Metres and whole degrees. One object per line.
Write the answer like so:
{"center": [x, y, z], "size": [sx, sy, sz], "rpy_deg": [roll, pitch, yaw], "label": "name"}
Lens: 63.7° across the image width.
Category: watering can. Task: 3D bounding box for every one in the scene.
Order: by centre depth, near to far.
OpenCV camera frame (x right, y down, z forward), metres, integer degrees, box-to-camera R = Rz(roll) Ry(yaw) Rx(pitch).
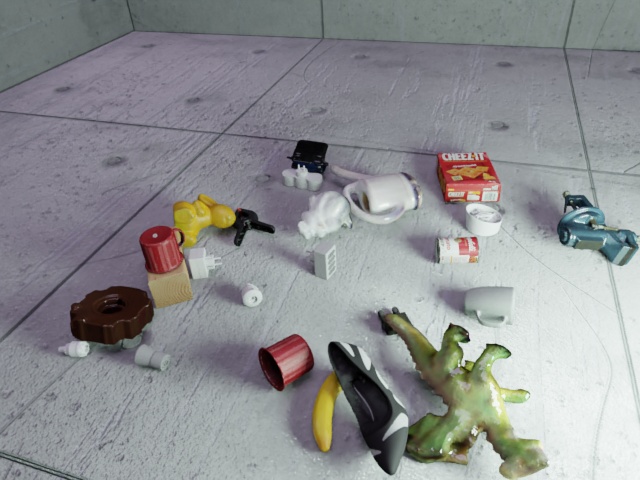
{"center": [0.169, -0.157, 1.551], "size": [0.225, 0.101, 0.355], "rpy_deg": [-10, 37, -11], "label": "watering can"}

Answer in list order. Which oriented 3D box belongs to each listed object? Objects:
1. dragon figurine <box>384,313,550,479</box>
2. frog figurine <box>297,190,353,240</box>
{"center": [0.228, 0.290, 0.952], "size": [0.413, 0.119, 0.246], "rpy_deg": [19, 49, 40], "label": "dragon figurine"}
{"center": [0.004, -0.073, 1.441], "size": [0.160, 0.120, 0.140], "rpy_deg": [-13, 55, -32], "label": "frog figurine"}
